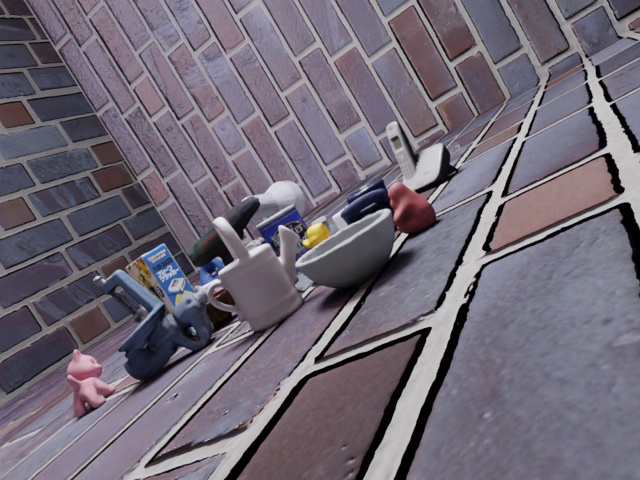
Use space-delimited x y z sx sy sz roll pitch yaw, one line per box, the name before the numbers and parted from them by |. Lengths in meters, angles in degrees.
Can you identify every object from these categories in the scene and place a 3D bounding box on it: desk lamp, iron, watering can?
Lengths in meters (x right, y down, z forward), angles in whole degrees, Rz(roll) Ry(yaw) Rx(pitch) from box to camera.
desk lamp | -0.111 -0.041 1.539 0.117 0.213 0.204 -26 8 39
iron | -0.288 0.092 1.664 0.119 0.141 0.257 -34 7 -27
watering can | -0.112 0.042 0.953 0.173 0.194 0.100 -35 7 -32

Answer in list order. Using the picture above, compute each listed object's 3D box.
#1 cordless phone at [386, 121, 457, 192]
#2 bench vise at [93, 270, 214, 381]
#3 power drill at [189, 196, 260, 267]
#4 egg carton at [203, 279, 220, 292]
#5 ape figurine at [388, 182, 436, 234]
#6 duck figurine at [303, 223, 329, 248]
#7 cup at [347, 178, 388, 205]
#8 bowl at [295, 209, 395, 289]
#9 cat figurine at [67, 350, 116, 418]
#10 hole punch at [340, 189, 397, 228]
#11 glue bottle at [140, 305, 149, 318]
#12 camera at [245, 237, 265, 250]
cordless phone | 0.235 -0.216 1.402 0.094 0.185 0.147 -35 7 -33
bench vise | -0.320 0.134 1.106 0.208 0.220 0.121 -33 7 -17
power drill | -0.203 0.029 1.440 0.229 0.208 0.075 -30 6 9
egg carton | -0.311 0.165 1.531 0.150 0.069 0.107 -28 7 29
ape figurine | 0.149 -0.057 0.972 0.078 0.092 0.076 -35 7 -30
duck figurine | 0.011 0.004 1.181 0.104 0.086 0.078 -27 7 33
cup | 0.113 -0.073 1.266 0.092 0.095 0.117 -33 7 -21
bowl | 0.051 0.025 0.869 0.167 0.075 0.167 -31 6 4
cat figurine | -0.483 0.284 1.171 0.067 0.118 0.127 -31 6 -3
hole punch | 0.101 -0.049 1.149 0.108 0.091 0.101 -30 6 9
glue bottle | -0.373 0.170 1.293 0.037 0.173 0.078 -34 7 -22
camera | -0.173 0.046 1.678 0.136 0.101 0.143 -25 9 46
